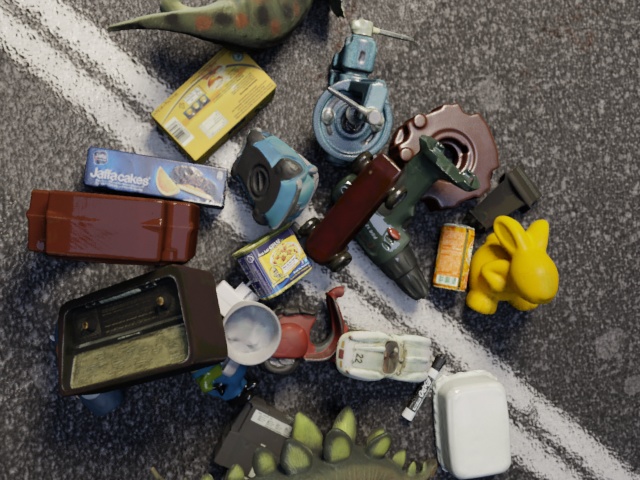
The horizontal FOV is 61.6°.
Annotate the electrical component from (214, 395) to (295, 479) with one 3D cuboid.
[{"bbox_3d":[-0.097,0.320,0.830,0.115,0.058,0.134,30,86,-6],"label":"electrical component"}]

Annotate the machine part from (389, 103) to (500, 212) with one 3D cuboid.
[{"bbox_3d":[0.205,-0.134,0.878,0.179,0.056,0.179,0,91,-10],"label":"machine part"}]

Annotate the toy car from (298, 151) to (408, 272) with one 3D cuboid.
[{"bbox_3d":[0.048,-0.040,0.791,0.089,0.053,0.202,48,119,17],"label":"toy car"}]

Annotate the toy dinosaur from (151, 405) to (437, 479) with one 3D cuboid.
[{"bbox_3d":[-0.006,0.353,0.782,0.471,0.105,0.198,1,95,-30],"label":"toy dinosaur"}]

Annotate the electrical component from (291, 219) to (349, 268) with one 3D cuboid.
[{"bbox_3d":[-0.002,-0.003,0.862,0.063,0.021,0.094,-45,95,-6],"label":"electrical component"}]

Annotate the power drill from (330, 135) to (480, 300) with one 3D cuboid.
[{"bbox_3d":[0.143,-0.041,0.825,0.232,0.086,0.207,45,124,0],"label":"power drill"}]

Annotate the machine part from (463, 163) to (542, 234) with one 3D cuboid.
[{"bbox_3d":[0.306,-0.063,0.904,0.139,0.039,0.084,-34,100,-9],"label":"machine part"}]

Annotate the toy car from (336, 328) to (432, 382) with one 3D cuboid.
[{"bbox_3d":[0.106,0.180,0.831,0.201,0.056,0.073,13,81,-37],"label":"toy car"}]

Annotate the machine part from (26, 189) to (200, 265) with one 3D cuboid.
[{"bbox_3d":[-0.270,-0.016,0.730,0.201,0.201,0.087,3,91,-9],"label":"machine part"}]

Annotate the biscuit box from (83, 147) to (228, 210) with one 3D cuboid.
[{"bbox_3d":[-0.241,-0.090,0.804,0.203,0.063,0.059,8,88,-9],"label":"biscuit box"}]

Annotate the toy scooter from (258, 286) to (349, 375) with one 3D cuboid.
[{"bbox_3d":[-0.013,0.137,0.833,0.184,0.075,0.135,3,92,-14],"label":"toy scooter"}]

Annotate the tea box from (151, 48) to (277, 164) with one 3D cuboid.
[{"bbox_3d":[-0.159,-0.204,0.814,0.169,0.068,0.098,-43,96,-8],"label":"tea box"}]

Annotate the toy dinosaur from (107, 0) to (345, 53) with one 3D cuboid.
[{"bbox_3d":[-0.085,-0.342,0.764,0.192,0.131,0.405,39,69,1],"label":"toy dinosaur"}]

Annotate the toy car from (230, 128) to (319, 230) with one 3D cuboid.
[{"bbox_3d":[-0.059,-0.093,0.811,0.103,0.162,0.109,1,131,-43],"label":"toy car"}]

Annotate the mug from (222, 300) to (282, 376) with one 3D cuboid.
[{"bbox_3d":[-0.104,0.135,0.754,0.081,0.107,0.109,23,88,-10],"label":"mug"}]

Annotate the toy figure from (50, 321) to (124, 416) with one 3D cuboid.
[{"bbox_3d":[-0.345,0.183,0.792,0.064,0.058,0.154,-32,93,-33],"label":"toy figure"}]

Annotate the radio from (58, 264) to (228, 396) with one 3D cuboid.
[{"bbox_3d":[-0.240,0.121,0.709,0.230,0.073,0.131,-18,72,21],"label":"radio"}]

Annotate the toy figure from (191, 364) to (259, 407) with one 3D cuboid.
[{"bbox_3d":[-0.171,0.171,0.805,0.089,0.082,0.180,-35,95,-10],"label":"toy figure"}]

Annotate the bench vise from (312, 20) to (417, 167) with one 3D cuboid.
[{"bbox_3d":[0.060,-0.207,0.774,0.129,0.241,0.223,19,103,-12],"label":"bench vise"}]

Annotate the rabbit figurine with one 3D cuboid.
[{"bbox_3d":[0.316,0.046,0.838,0.122,0.173,0.162,7,93,-5],"label":"rabbit figurine"}]
